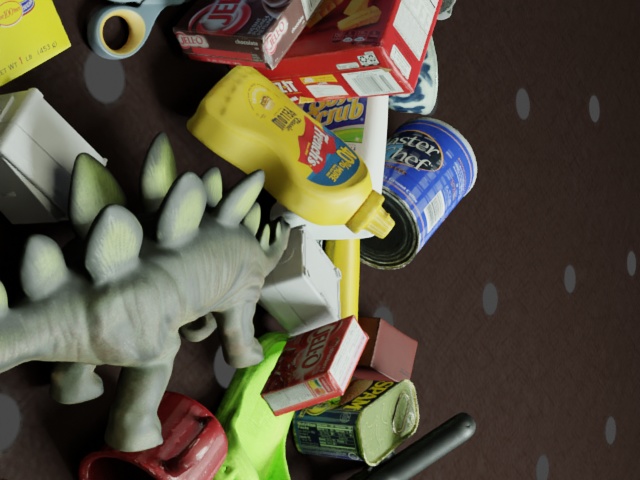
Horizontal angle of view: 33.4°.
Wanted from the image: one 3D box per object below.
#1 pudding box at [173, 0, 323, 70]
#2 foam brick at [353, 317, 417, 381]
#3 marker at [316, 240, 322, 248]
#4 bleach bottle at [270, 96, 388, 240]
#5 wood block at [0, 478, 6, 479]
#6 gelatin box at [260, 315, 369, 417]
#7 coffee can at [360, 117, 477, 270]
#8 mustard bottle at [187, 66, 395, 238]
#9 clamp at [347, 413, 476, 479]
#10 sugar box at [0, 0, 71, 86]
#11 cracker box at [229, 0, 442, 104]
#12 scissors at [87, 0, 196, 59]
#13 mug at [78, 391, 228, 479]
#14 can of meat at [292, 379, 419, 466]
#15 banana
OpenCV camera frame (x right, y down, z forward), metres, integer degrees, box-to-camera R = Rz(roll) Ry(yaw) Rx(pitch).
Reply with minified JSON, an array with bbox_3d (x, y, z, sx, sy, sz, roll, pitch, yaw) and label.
[{"bbox_3d":[-0.057,-0.194,0.900,0.113,0.090,0.039,-58,147,-35],"label":"pudding box"},{"bbox_3d":[0.056,0.115,1.091,0.078,0.051,0.053,36,62,-48],"label":"foam brick"},{"bbox_3d":[-0.007,0.001,1.038,0.020,0.020,0.121,11,79,-53],"label":"marker"},{"bbox_3d":[0.014,-0.128,1.021,0.068,0.103,0.251,56,36,-66],"label":"bleach bottle"},{"bbox_3d":[-0.168,0.266,0.751,0.206,0.091,0.090,58,47,-35],"label":"wood block"},{"bbox_3d":[-0.004,0.108,0.929,0.030,0.073,0.089,57,31,-18],"label":"gelatin box"},{"bbox_3d":[0.087,-0.050,1.096,0.140,0.103,0.103,-47,124,-43],"label":"coffee can"},{"bbox_3d":[-0.016,-0.067,0.913,0.191,0.058,0.096,39,36,-2],"label":"mustard bottle"},{"bbox_3d":[0.050,0.236,1.020,0.209,0.165,0.036,-30,83,-41],"label":"clamp"},{"bbox_3d":[-0.241,-0.192,0.707,0.093,0.048,0.176,-48,127,-47],"label":"sugar box"},{"bbox_3d":[0.028,-0.230,0.972,0.072,0.164,0.213,45,54,-45],"label":"cracker box"},{"bbox_3d":[-0.128,-0.186,0.885,0.201,0.016,0.096,6,87,-55],"label":"scissors"},{"bbox_3d":[-0.116,0.165,0.810,0.093,0.117,0.081,46,42,-7],"label":"mug"},{"bbox_3d":[0.034,0.172,1.031,0.101,0.084,0.057,-26,110,-51],"label":"can of meat"},{"bbox_3d":[0.022,0.063,1.041,0.037,0.070,0.198,4,77,-11],"label":"banana"}]
